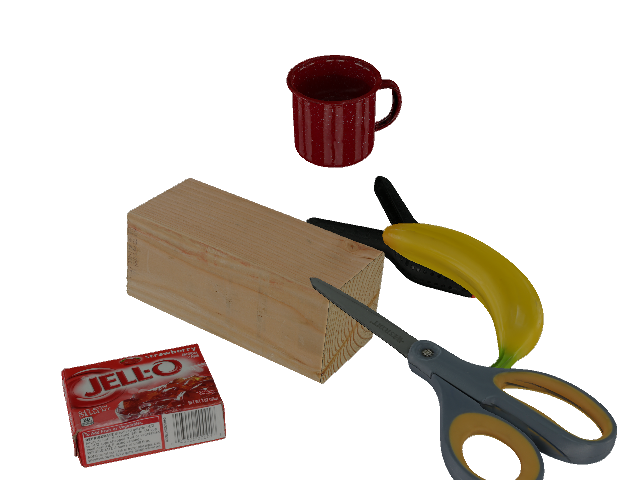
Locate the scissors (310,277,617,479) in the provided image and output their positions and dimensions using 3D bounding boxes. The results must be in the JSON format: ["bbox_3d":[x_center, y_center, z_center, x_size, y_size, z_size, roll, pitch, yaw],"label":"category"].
[{"bbox_3d":[0.053,0.077,0.564,0.202,0.016,0.096,20,42,28],"label":"scissors"}]

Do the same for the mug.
[{"bbox_3d":[0.025,-0.129,1.067,0.117,0.081,0.093,-13,41,-14],"label":"mug"}]

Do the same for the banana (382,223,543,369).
[{"bbox_3d":[0.114,0.030,0.801,0.069,0.037,0.198,-10,32,-17],"label":"banana"}]

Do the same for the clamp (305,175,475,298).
[{"bbox_3d":[0.094,0.005,1.257,0.210,0.036,0.164,38,42,26],"label":"clamp"}]

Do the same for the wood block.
[{"bbox_3d":[-0.059,0.030,0.922,0.206,0.090,0.090,21,33,25],"label":"wood block"}]

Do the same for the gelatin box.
[{"bbox_3d":[-0.109,0.098,0.650,0.089,0.030,0.073,-9,25,-15],"label":"gelatin box"}]
